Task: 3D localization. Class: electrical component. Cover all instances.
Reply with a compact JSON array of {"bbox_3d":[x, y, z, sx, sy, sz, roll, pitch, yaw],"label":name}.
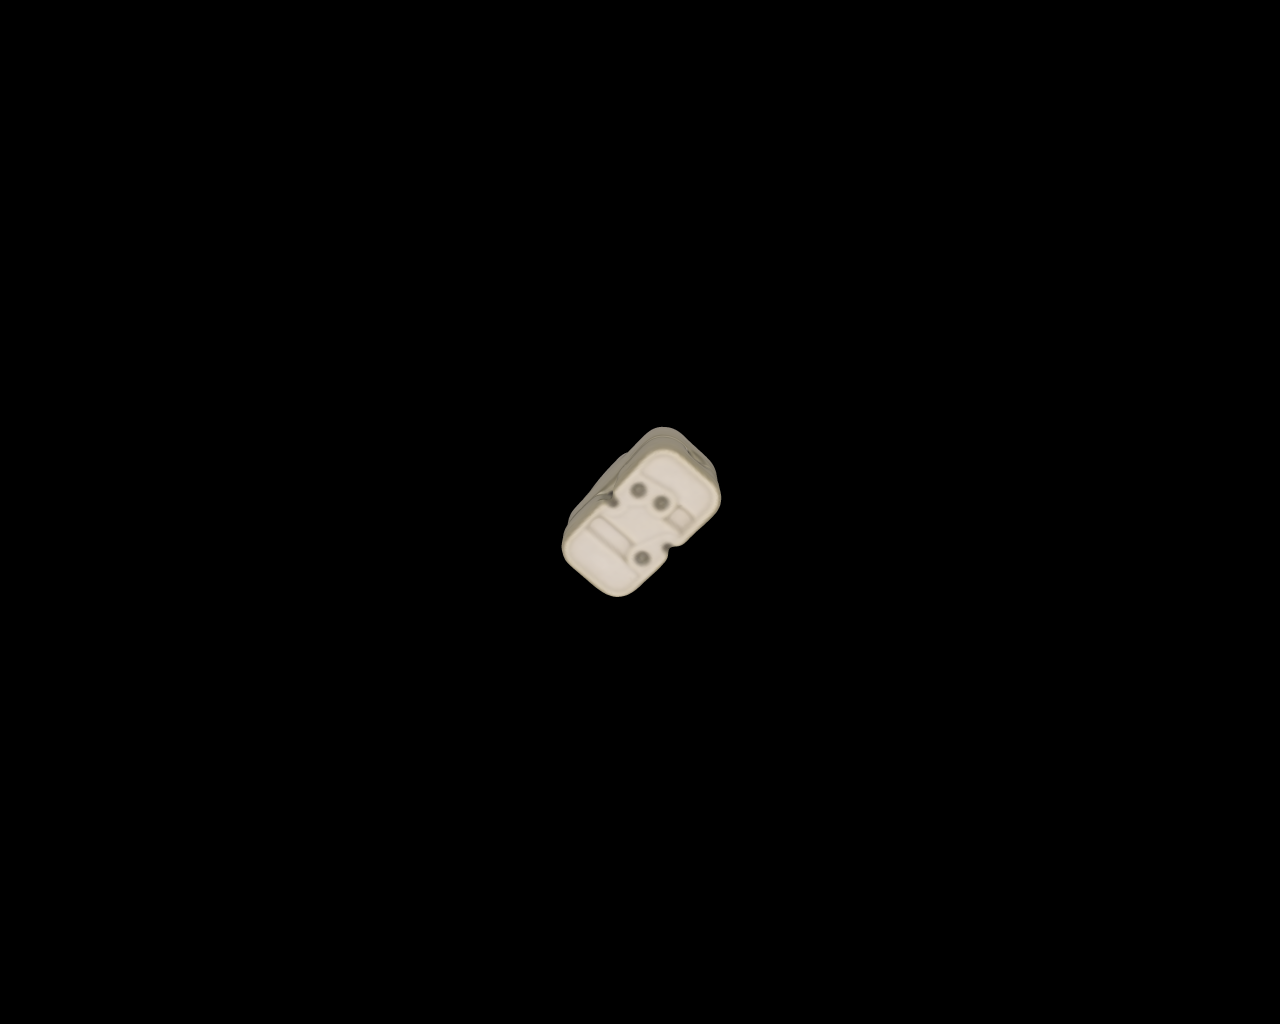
[{"bbox_3d":[0.001,-0.003,0.650,0.053,0.095,0.059,41,16,-14],"label":"electrical component"}]
